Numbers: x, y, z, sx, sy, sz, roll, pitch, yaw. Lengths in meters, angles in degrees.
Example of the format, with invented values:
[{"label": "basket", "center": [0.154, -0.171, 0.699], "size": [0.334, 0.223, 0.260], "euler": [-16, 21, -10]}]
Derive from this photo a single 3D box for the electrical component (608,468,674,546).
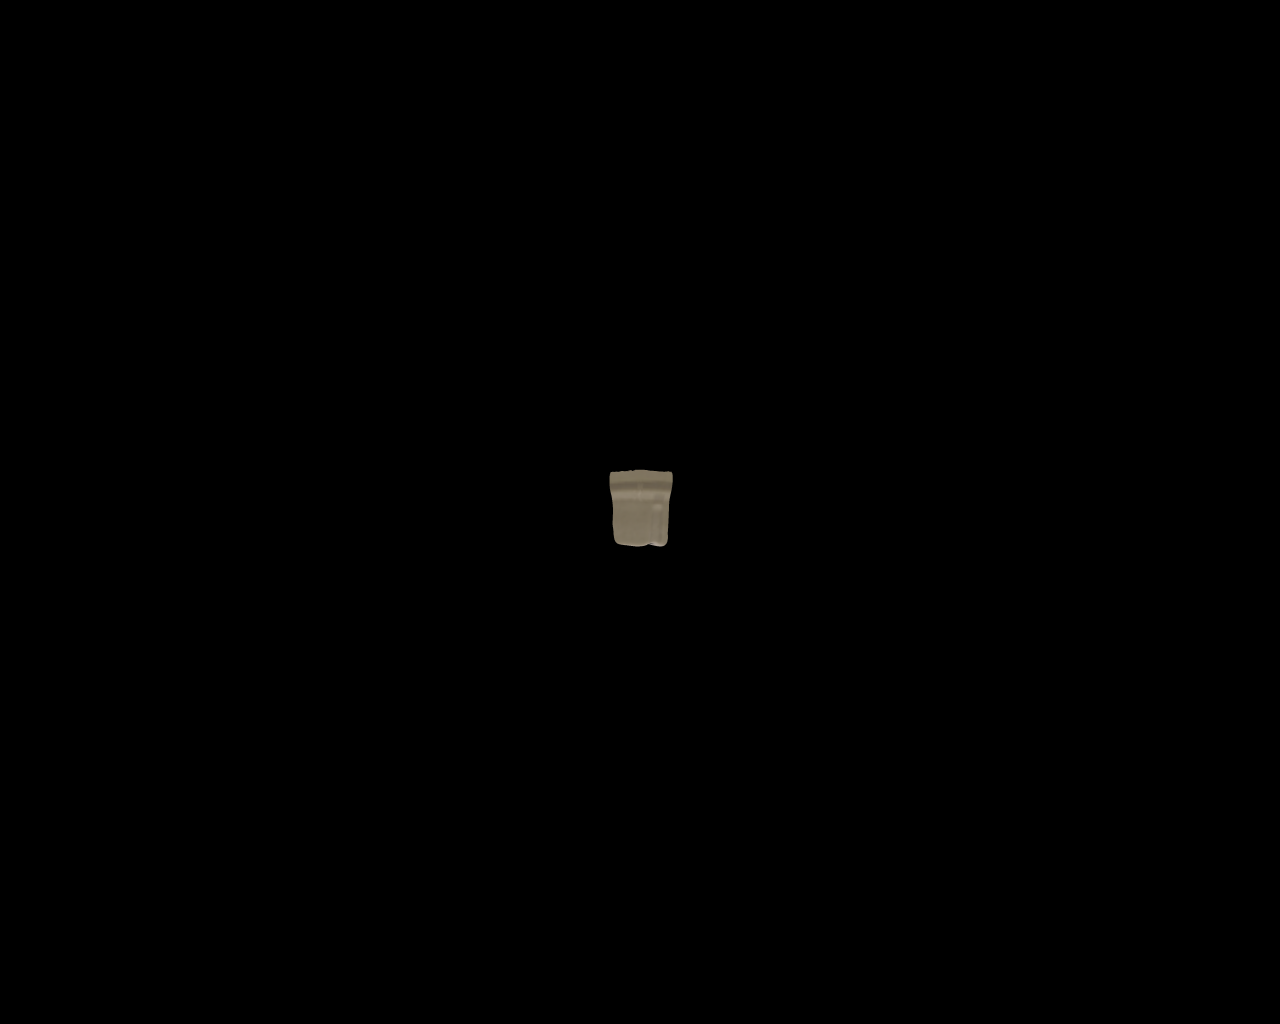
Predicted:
[{"label": "electrical component", "center": [0.001, -0.003, 0.650], "size": [0.040, 0.046, 0.040], "euler": [0, -2, 0]}]
